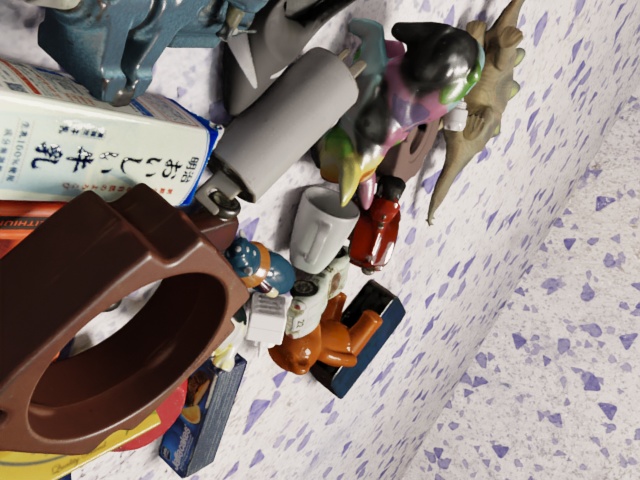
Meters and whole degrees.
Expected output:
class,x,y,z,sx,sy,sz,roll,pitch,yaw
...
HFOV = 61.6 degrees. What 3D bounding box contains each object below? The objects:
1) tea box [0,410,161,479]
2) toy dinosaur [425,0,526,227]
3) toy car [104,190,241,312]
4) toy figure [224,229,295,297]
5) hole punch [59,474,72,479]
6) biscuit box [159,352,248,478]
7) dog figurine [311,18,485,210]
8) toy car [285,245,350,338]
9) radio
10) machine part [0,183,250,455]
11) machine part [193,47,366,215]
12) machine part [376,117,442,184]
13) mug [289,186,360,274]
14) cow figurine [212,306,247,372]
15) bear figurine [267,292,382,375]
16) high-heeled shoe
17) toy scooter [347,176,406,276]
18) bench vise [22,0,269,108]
class,x,y,z,sx,sy,sz,roll,pitch,yaw
tea box,-0.252,0.173,0.505,0.068,0.098,0.169,-35,170,40
toy dinosaur,0.264,-0.213,0.922,0.198,0.105,0.470,-18,138,-54
toy car,-0.158,0.005,0.537,0.202,0.053,0.089,-23,149,-53
toy figure,-0.080,0.036,0.683,0.058,0.064,0.154,-44,153,5
hole punch,-0.307,0.258,0.538,0.116,0.092,0.142,-40,144,-34
biscuit box,-0.168,0.241,0.761,0.063,0.059,0.202,-12,129,-53
dog figurine,0.084,-0.140,0.649,0.108,0.192,0.219,-4,108,-63
toy car,0.000,0.073,0.814,0.202,0.056,0.073,-50,157,-55
radio,0.074,0.198,1.082,0.229,0.073,0.131,-51,151,-13
machine part,-0.167,0.066,0.429,0.201,0.087,0.200,-46,158,-11
machine part,-0.041,-0.122,0.567,0.243,0.079,0.079,-47,150,-15
machine part,0.129,-0.159,0.785,0.179,0.056,0.179,-52,157,-32
mug,-0.002,-0.002,0.730,0.110,0.081,0.107,-87,-163,-58
cow figurine,-0.139,0.091,0.639,0.098,0.068,0.167,-64,158,-17
bear figurine,-0.004,0.146,0.865,0.195,0.120,0.132,25,94,-56
high-heeled shoe,0.010,-0.207,0.484,0.086,0.145,0.248,9,110,-58
toy scooter,0.073,-0.009,0.783,0.184,0.075,0.135,131,-28,-77
bench vise,-0.085,-0.207,0.344,0.240,0.129,0.223,-51,165,28
